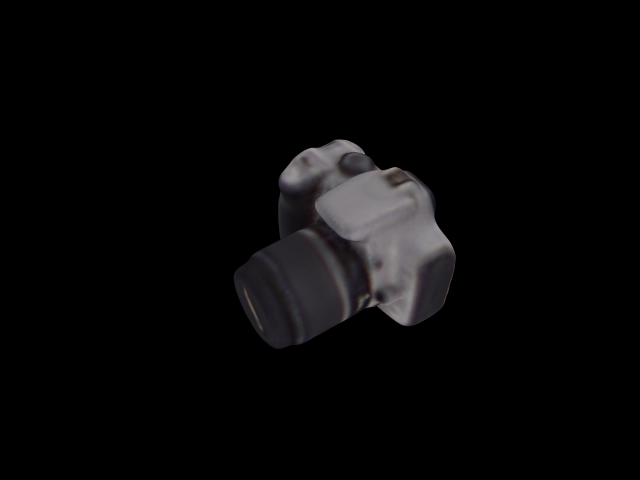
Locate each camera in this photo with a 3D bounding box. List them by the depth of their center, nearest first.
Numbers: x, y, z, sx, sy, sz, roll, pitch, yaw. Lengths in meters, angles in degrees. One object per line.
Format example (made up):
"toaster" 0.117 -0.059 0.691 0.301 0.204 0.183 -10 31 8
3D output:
"camera" 0.004 0.001 0.400 0.137 0.101 0.142 -27 53 -22
